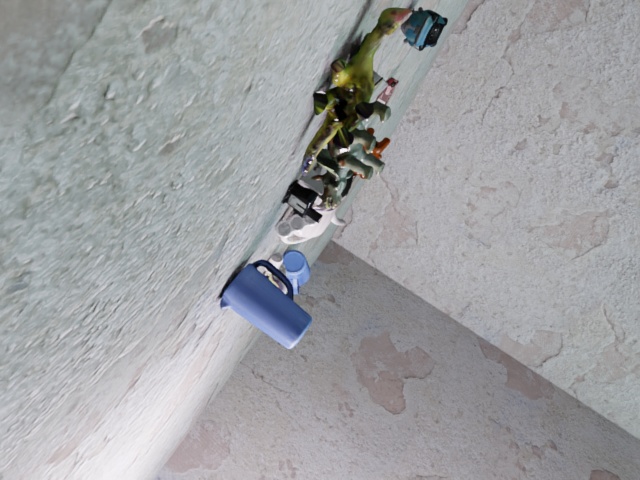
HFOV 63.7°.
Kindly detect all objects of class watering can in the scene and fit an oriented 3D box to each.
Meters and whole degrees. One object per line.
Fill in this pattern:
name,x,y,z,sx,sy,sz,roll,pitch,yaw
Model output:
watering can,0.005,-0.089,1.770,0.351,0.105,0.219,-20,149,-46

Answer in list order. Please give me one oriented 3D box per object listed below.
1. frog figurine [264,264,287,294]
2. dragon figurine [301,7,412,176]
frog figurine,-0.160,0.158,1.956,0.161,0.123,0.136,-21,126,-63
dragon figurine,0.068,-0.330,1.117,0.402,0.122,0.248,-49,-168,51
